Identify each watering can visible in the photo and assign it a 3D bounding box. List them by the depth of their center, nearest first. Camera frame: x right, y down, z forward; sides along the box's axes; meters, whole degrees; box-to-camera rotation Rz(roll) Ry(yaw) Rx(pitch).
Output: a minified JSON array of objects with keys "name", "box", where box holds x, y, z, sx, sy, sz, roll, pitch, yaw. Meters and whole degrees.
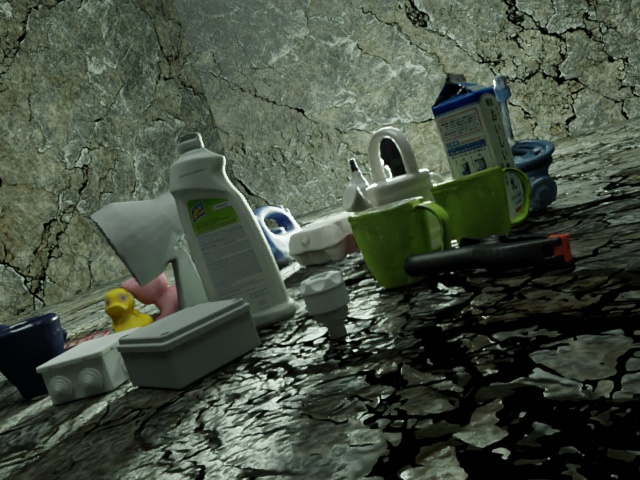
[{"name":"watering can","box":[0.116,-0.072,0.859,0.100,0.194,0.173,-13,7,40]}]

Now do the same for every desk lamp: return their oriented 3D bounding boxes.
[{"name":"desk lamp","box":[-0.197,0.023,0.826,0.204,0.213,0.117,-20,6,-21]}]

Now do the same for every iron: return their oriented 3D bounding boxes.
[{"name":"iron","box":[-0.102,-0.016,1.289,0.118,0.141,0.259,-15,6,27]}]

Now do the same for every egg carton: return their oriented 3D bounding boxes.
[{"name":"egg carton","box":[0.010,0.004,1.104,0.107,0.069,0.150,-23,7,-42]}]

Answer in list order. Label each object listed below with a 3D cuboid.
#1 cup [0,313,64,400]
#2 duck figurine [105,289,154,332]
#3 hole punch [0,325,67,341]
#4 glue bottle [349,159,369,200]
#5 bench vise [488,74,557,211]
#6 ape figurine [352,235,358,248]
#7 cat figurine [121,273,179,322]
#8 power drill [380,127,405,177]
[{"name":"cup","box":[-0.366,0.150,0.740,0.092,0.095,0.117,-19,6,-6]},{"name":"duck figurine","box":[-0.319,0.120,0.933,0.077,0.086,0.104,-19,6,-4]},{"name":"hole punch","box":[-0.469,0.166,0.934,0.101,0.091,0.108,-23,8,-42]},{"name":"glue bottle","box":[0.093,-0.089,1.218,0.037,0.173,0.078,-19,6,-9]},{"name":"bench vise","box":[0.295,-0.154,0.956,0.122,0.220,0.207,-20,6,-21]},{"name":"ape figurine","box":[0.091,-0.025,1.006,0.078,0.092,0.076,-18,6,-2]},{"name":"cat figurine","box":[-0.269,0.081,0.988,0.128,0.118,0.067,-20,6,-14]},{"name":"power drill","box":[0.173,-0.135,1.223,0.075,0.208,0.230,-17,6,7]}]
